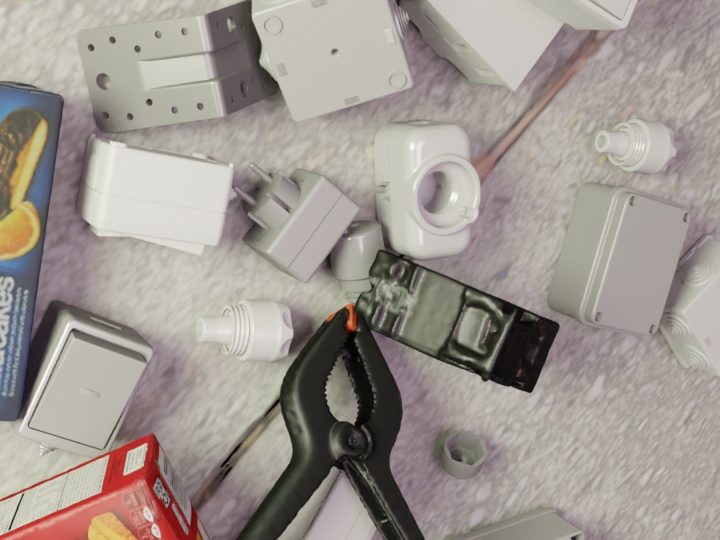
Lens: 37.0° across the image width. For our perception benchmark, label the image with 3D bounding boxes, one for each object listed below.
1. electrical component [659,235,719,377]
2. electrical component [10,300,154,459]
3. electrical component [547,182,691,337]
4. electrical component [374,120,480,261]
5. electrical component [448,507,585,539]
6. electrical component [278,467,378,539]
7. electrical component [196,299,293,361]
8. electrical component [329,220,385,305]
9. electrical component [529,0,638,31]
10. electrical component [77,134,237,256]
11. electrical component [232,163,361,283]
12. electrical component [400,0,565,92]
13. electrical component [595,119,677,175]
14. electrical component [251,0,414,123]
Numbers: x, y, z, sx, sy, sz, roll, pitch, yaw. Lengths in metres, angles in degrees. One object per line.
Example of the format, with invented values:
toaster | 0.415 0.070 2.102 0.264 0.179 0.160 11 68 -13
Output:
electrical component | 0.308 0.032 0.934 0.100 0.048 0.099 -44 117 -12
electrical component | -0.182 0.077 0.686 0.062 0.061 0.096 25 90 -30
electrical component | 0.210 -0.008 0.870 0.078 0.057 0.113 13 96 -29
electrical component | 0.048 -0.058 0.774 0.054 0.059 0.095 -9 105 -25
electrical component | 0.130 0.267 0.892 0.109 0.056 0.108 -12 107 -24
electrical component | -0.028 0.185 0.774 0.061 0.062 0.096 47 59 -28
electrical component | -0.080 0.041 0.740 0.062 0.043 0.043 2 100 -26
electrical component | 0.000 0.000 0.773 0.040 0.040 0.078 -18 109 -23
electrical component | 0.143 -0.207 0.716 0.096 0.061 0.061 22 91 -29
electrical component | -0.126 -0.046 0.686 0.096 0.062 0.061 8 98 -28
electrical component | -0.053 -0.042 0.733 0.077 0.047 0.065 40 82 -28
electrical component | 0.063 -0.225 0.743 0.186 0.060 0.105 40 82 -28
electrical component | 0.218 -0.100 0.861 0.062 0.043 0.043 3 100 -27
electrical component | -0.017 -0.151 0.694 0.100 0.048 0.099 -16 129 7
